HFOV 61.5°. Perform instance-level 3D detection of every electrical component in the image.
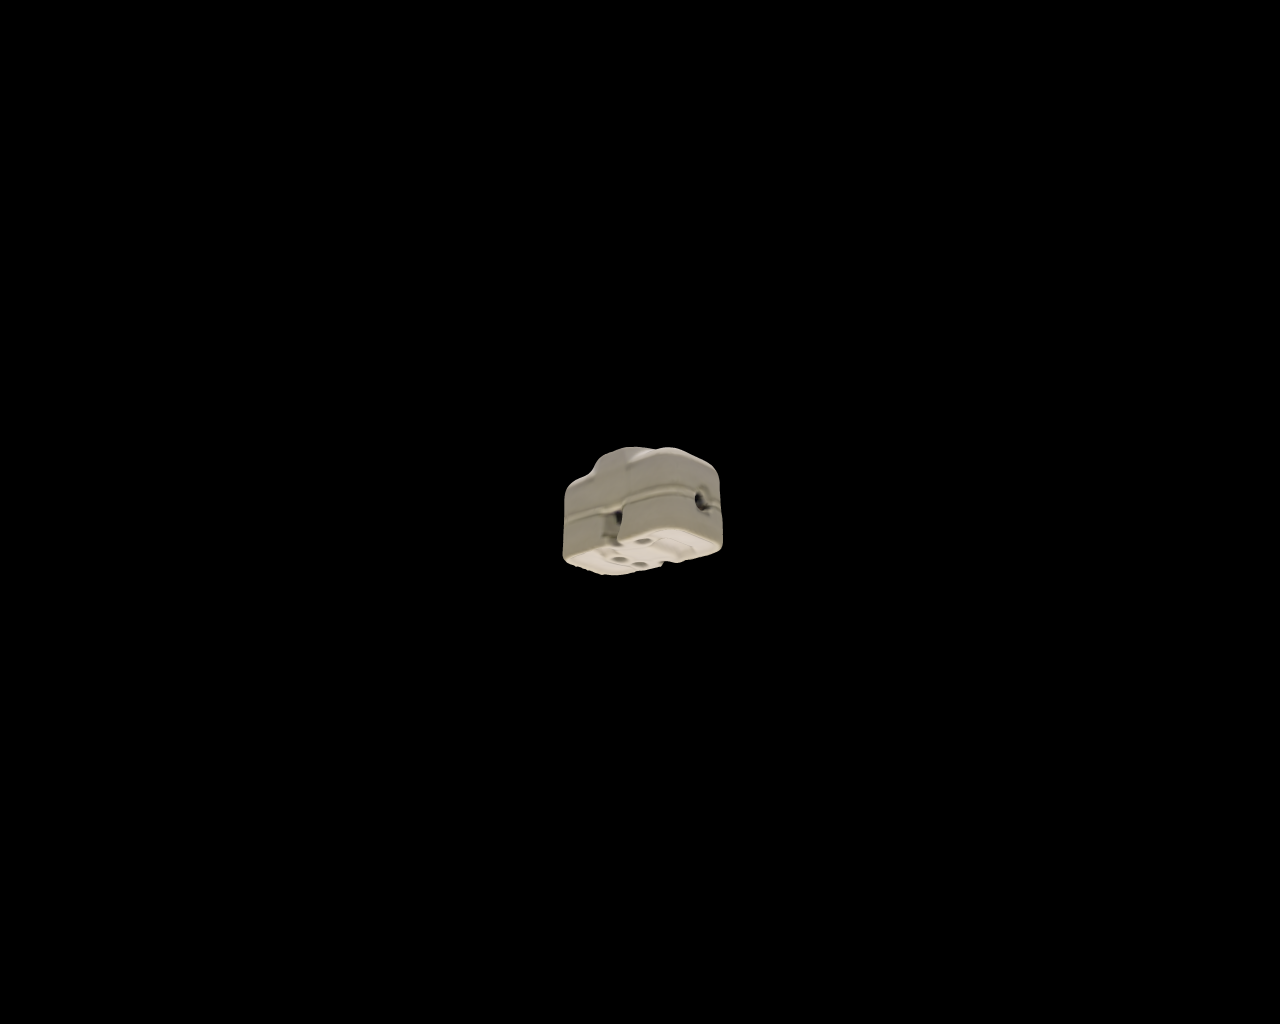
[{"bbox_3d":[0.001,-0.003,0.650,0.095,0.059,0.054,-17,-27,38],"label":"electrical component"}]
